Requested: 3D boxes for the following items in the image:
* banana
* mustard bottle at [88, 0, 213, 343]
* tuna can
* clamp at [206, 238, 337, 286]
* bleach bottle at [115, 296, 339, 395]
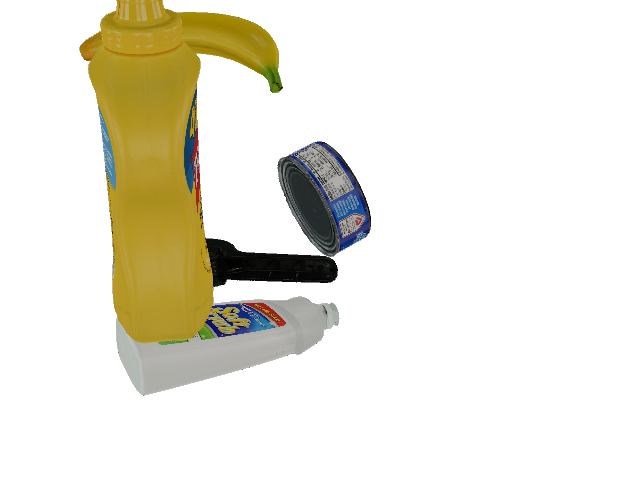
[{"bbox_3d":[-0.117,-0.177,0.953,0.198,0.037,0.069,10,46,17],"label":"banana"},{"bbox_3d":[-0.091,-0.047,0.575,0.058,0.192,0.096,-3,30,-5],"label":"mustard bottle"},{"bbox_3d":[0.003,-0.033,0.826,0.033,0.086,0.086,-29,9,-17],"label":"tuna can"},{"bbox_3d":[-0.111,0.029,1.024,0.210,0.036,0.164,13,22,42],"label":"clamp"},{"bbox_3d":[-0.100,0.106,1.227,0.250,0.068,0.103,-11,33,-23],"label":"bleach bottle"}]
